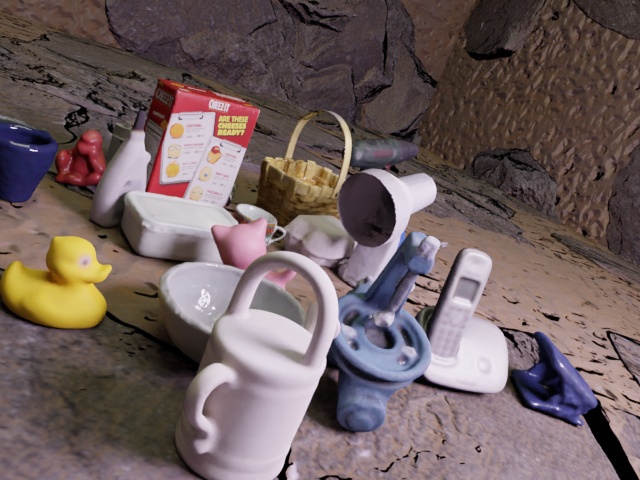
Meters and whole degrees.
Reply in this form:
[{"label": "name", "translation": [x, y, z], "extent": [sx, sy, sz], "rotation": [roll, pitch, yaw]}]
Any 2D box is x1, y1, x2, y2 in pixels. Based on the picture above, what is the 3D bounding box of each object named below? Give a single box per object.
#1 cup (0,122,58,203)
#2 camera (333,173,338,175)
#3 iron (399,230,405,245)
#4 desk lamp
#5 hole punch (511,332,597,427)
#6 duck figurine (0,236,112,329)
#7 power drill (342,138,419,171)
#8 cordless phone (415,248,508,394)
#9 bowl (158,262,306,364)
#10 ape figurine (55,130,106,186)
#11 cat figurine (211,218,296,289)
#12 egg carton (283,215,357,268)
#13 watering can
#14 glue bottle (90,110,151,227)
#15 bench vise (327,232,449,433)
[{"label": "cup", "translation": [-0.415, -0.106, 0.794], "extent": [0.092, 0.095, 0.117], "rotation": [20, 18, -6]}, {"label": "camera", "translation": [0.001, -0.113, 1.300], "extent": [0.137, 0.101, 0.143], "rotation": [21, 18, -5]}, {"label": "iron", "translation": [0.129, -0.058, 1.227], "extent": [0.119, 0.141, 0.258], "rotation": [20, 18, -8]}, {"label": "desk lamp", "translation": [0.108, -0.016, 0.964], "extent": [0.117, 0.213, 0.204], "rotation": [33, 21, 31]}, {"label": "hole punch", "translation": [0.347, 0.197, 0.833], "extent": [0.101, 0.091, 0.108], "rotation": [21, 18, -4]}, {"label": "duck figurine", "translation": [-0.264, 0.035, 0.583], "extent": [0.105, 0.086, 0.077], "rotation": [18, 18, -14]}, {"label": "power drill", "translation": [0.129, -0.155, 1.398], "extent": [0.230, 0.208, 0.075], "rotation": [3, 26, -46]}, {"label": "cordless phone", "translation": [0.206, 0.109, 0.767], "extent": [0.148, 0.185, 0.094], "rotation": [15, 19, -22]}, {"label": "bowl", "translation": [-0.101, 0.094, 0.625], "extent": [0.167, 0.075, 0.167], "rotation": [20, 18, -7]}, {"label": "ape figurine", "translation": [-0.378, -0.134, 0.924], "extent": [0.077, 0.092, 0.076], "rotation": [25, 18, 8]}, {"label": "cat figurine", "translation": [-0.088, 0.030, 0.754], "extent": [0.127, 0.118, 0.067], "rotation": [28, 19, 16]}, {"label": "egg carton", "translation": [0.009, 0.004, 1.025], "extent": [0.107, 0.069, 0.151], "rotation": [34, 21, 32]}, {"label": "watering can", "translation": [-0.044, 0.097, 0.488], "extent": [0.101, 0.194, 0.173], "rotation": [23, 18, 4]}, {"label": "glue bottle", "translation": [-0.277, -0.104, 0.825], "extent": [0.037, 0.173, 0.078], "rotation": [28, 19, 17]}, {"label": "bench vise", "translation": [0.059, 0.072, 0.642], "extent": [0.122, 0.220, 0.207], "rotation": [14, 20, -25]}]
